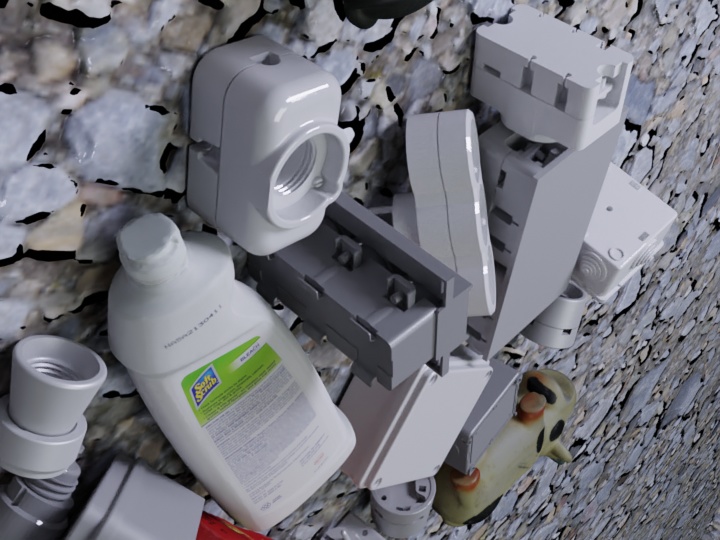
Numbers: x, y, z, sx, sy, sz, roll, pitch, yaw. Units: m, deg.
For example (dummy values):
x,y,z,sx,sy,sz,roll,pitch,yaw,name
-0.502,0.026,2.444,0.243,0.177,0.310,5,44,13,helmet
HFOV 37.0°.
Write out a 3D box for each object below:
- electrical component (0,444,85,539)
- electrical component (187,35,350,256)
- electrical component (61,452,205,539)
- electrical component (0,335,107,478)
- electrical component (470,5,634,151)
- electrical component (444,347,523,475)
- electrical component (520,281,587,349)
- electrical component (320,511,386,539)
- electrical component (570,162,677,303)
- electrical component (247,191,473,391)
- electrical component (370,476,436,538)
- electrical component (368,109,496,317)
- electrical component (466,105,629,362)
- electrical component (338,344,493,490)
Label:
x,y,z,sx,sy,sz,roll,pitch,yaw,name
-0.168,0.121,0.553,0.078,0.040,0.040,-57,151,2,electrical component
-0.045,-0.059,0.532,0.054,0.059,0.095,-28,141,-39,electrical component
-0.130,0.152,0.573,0.078,0.057,0.113,-57,-174,3,electrical component
-0.151,0.066,0.517,0.045,0.045,0.055,-6,125,-54,electrical component
0.119,-0.119,0.682,0.050,0.089,0.055,-36,145,-31,electrical component
0.093,0.113,0.917,0.096,0.061,0.061,-46,150,-32,electrical component
0.170,0.035,0.953,0.055,0.055,0.047,-15,128,-49,electrical component
-0.013,0.237,0.892,0.065,0.047,0.076,-46,149,-17,electrical component
0.195,-0.036,0.871,0.100,0.100,0.048,-39,159,-28,electrical component
-0.005,0.007,0.595,0.063,0.121,0.078,-35,145,-27,electrical component
0.035,0.195,0.915,0.055,0.055,0.047,-37,149,-30,electrical component
0.042,-0.032,0.683,0.052,0.074,0.138,-72,154,-60,electrical component
0.116,-0.036,0.775,0.105,0.060,0.186,-37,151,-33,electrical component
0.036,0.104,0.820,0.109,0.056,0.108,5,116,-57,electrical component
